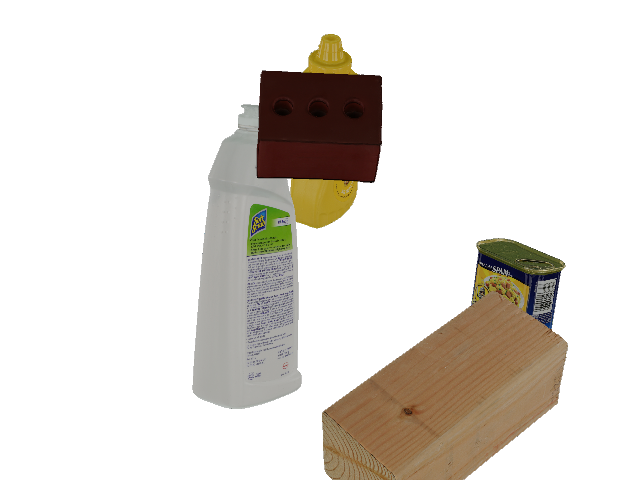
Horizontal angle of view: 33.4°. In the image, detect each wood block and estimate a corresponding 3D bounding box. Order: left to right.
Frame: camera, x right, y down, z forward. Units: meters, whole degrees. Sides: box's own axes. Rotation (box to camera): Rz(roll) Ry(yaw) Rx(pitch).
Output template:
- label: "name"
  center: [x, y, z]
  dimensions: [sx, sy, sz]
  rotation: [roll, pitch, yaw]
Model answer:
- label: "wood block"
  center: [0.108, 0.144, 0.923]
  dimensions: [0.205, 0.090, 0.091]
  rotation: [-31, 49, -27]

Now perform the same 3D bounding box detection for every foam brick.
- label: "foam brick"
  center: [-0.001, -0.072, 0.677]
  dimensions: [0.078, 0.053, 0.051]
  rotation: [2, -24, 0]

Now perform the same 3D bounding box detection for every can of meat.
- label: "can of meat"
  center: [0.216, 0.053, 1.185]
  dimensions: [0.057, 0.084, 0.102]
  rotation: [-9, 23, -36]

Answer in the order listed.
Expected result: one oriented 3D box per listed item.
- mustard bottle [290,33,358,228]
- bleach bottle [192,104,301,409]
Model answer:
- label: "mustard bottle"
  center: [0.007, -0.113, 1.049]
  dimensions: [0.058, 0.192, 0.096]
  rotation: [20, 41, 22]
- label: "bleach bottle"
  center: [-0.056, 0.011, 0.911]
  dimensions: [0.068, 0.251, 0.102]
  rotation: [12, 14, 34]
